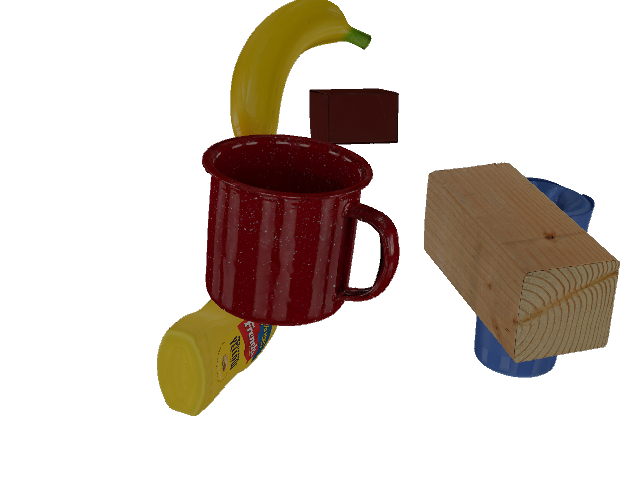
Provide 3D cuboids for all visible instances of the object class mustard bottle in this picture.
[{"bbox_3d":[-0.093,0.095,1.103,0.058,0.096,0.191,12,27,24],"label":"mustard bottle"}]

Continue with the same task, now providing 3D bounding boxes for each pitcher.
[{"bbox_3d":[0.256,0.051,1.363,0.149,0.243,0.145,5,23,2],"label":"pitcher"}]

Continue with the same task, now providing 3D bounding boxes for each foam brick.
[{"bbox_3d":[0.033,-0.124,1.066,0.078,0.051,0.053,-3,14,-20],"label":"foam brick"}]

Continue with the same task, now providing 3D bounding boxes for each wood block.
[{"bbox_3d":[0.176,0.013,0.978,0.090,0.090,0.206,-7,29,-15],"label":"wood block"}]

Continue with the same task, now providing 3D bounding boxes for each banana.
[{"bbox_3d":[-0.023,-0.130,0.775,0.197,0.069,0.037,-53,0,-44],"label":"banana"}]

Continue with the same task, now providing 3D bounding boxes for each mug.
[{"bbox_3d":[-0.011,-0.002,0.588,0.117,0.081,0.093,17,26,22],"label":"mug"}]
